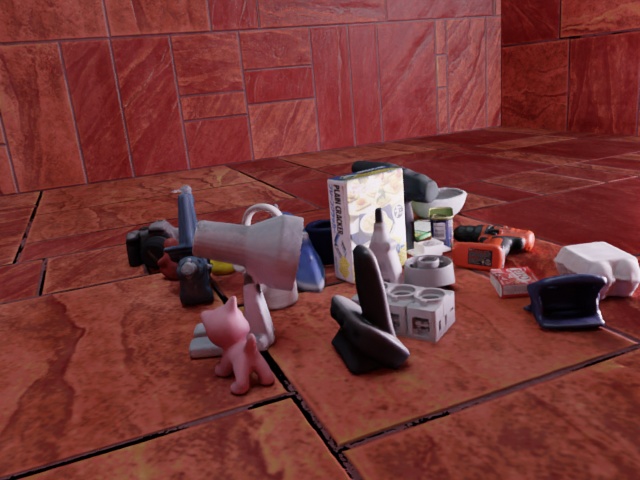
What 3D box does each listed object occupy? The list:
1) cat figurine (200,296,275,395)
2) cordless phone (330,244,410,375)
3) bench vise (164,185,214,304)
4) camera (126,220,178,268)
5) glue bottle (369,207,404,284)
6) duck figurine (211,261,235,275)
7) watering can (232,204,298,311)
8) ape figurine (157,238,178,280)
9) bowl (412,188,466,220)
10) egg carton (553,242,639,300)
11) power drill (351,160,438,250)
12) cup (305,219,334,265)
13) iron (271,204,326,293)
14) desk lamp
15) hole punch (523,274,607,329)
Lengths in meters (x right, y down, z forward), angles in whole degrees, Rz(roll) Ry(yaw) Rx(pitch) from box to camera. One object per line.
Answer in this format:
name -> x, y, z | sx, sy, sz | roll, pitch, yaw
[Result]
cat figurine -> -0.123, 0.143, 0.828 | 0.067, 0.118, 0.127 | -15, 19, -31
cordless phone -> 0.065, 0.086, 0.843 | 0.094, 0.185, 0.147 | -11, 17, -18
bench vise -> -0.249, 0.006, 1.160 | 0.122, 0.220, 0.206 | -12, 17, -23
camera -> -0.411, 0.013, 1.405 | 0.143, 0.101, 0.136 | -5, 16, -1
glue bottle -> 0.116, 0.024, 1.066 | 0.077, 0.173, 0.037 | 9, 22, 41
duck figurine -> -0.221, 0.025, 1.328 | 0.077, 0.086, 0.104 | -3, 16, 9
watering can -> -0.101, 0.029, 1.079 | 0.101, 0.194, 0.173 | -4, 16, 4
ape figurine -> -0.331, 0.039, 1.302 | 0.078, 0.092, 0.076 | -9, 16, -13
bowl -> 0.323, -0.094, 1.593 | 0.167, 0.075, 0.167 | -5, 16, 2
egg carton -> 0.499, 0.053, 1.034 | 0.107, 0.069, 0.150 | -7, 16, -5
power drill -> 0.171, -0.081, 1.352 | 0.228, 0.208, 0.076 | 9, 21, 41
cup -> 0.012, 0.005, 1.309 | 0.092, 0.095, 0.117 | -9, 16, -11
iron -> -0.054, 0.009, 1.229 | 0.119, 0.141, 0.257 | -12, 17, -21
desk lamp -> -0.118, 0.066, 0.917 | 0.203, 0.214, 0.118 | -6, 16, -4
hole punch -> 0.389, 0.085, 0.916 | 0.108, 0.091, 0.101 | -4, 16, 6
